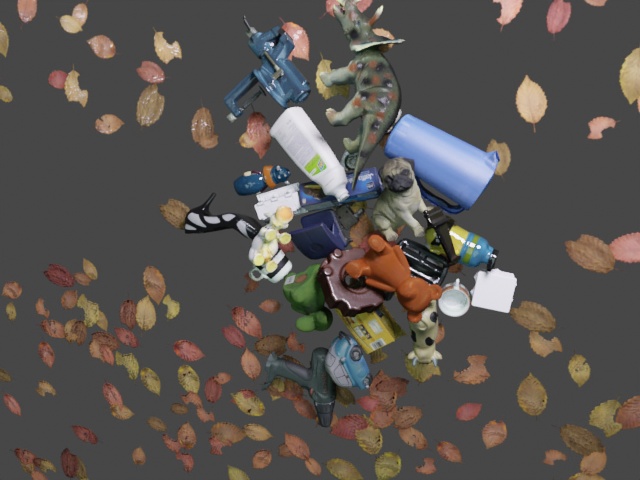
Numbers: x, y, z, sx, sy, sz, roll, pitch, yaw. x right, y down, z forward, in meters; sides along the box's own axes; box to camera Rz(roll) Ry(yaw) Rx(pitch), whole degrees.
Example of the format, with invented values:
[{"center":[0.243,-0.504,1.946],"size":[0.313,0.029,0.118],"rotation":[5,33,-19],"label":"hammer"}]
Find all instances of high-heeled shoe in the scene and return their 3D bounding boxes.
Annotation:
[{"center":[-0.251,-0.017,1.431],"size":[0.249,0.086,0.145],"rotation":[38,103,15],"label":"high-heeled shoe"}]

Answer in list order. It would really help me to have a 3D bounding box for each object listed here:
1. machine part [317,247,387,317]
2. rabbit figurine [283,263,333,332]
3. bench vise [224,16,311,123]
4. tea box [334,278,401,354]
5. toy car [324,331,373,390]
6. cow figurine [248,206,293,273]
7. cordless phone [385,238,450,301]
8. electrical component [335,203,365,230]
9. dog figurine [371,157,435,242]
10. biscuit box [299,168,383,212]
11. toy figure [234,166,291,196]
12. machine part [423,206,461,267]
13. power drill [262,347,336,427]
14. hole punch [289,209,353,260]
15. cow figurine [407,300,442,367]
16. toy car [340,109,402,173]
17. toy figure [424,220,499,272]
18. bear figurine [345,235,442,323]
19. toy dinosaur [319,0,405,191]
[{"center":[0.084,0.100,1.311],"size":[0.179,0.179,0.056],"rotation":[37,148,3],"label":"machine part"},{"center":[-0.012,0.170,1.397],"size":[0.121,0.159,0.170],"rotation":[-25,112,11],"label":"rabbit figurine"},{"center":[-0.147,-0.384,1.285],"size":[0.240,0.129,0.223],"rotation":[-39,95,13],"label":"bench vise"},{"center":[0.118,0.197,1.390],"size":[0.098,0.068,0.169],"rotation":[-32,94,30],"label":"tea box"},{"center":[0.065,0.329,1.415],"size":[0.103,0.109,0.161],"rotation":[-25,106,-11],"label":"toy car"},{"center":[-0.123,-0.011,1.338],"size":[0.068,0.098,0.167],"rotation":[25,91,-30],"label":"cow figurine"},{"center":[0.224,0.100,1.346],"size":[0.147,0.089,0.184],"rotation":[28,122,6],"label":"cordless phone"},{"center":[0.065,-0.061,1.366],"size":[0.094,0.021,0.063],"rotation":[-39,91,23],"label":"electrical component"},{"center":[0.162,-0.105,1.240],"size":[0.172,0.121,0.190],"rotation":[-11,128,33],"label":"dog figurine"},{"center":[0.052,-0.123,1.324],"size":[0.203,0.059,0.063],"rotation":[-11,76,17],"label":"biscuit box"},{"center":[-0.146,-0.157,1.380],"size":[0.155,0.064,0.058],"rotation":[-17,62,15],"label":"toy figure"},{"center":[0.278,-0.009,1.215],"size":[0.039,0.084,0.139],"rotation":[-22,87,36],"label":"machine part"},{"center":[-0.055,0.402,1.496],"size":[0.207,0.086,0.231],"rotation":[12,106,16],"label":"power drill"},{"center":[-0.003,-0.004,1.355],"size":[0.142,0.092,0.115],"rotation":[-17,106,29],"label":"hole punch"},{"center":[0.259,0.229,1.331],"size":[0.086,0.127,0.194],"rotation":[0,137,15],"label":"cow figurine"},{"center":[0.116,-0.237,1.276],"size":[0.056,0.073,0.201],"rotation":[44,111,-3],"label":"toy car"},{"center":[0.335,0.009,1.280],"size":[0.180,0.082,0.089],"rotation":[21,89,17],"label":"toy figure"},{"center":[0.173,0.094,1.233],"size":[0.120,0.132,0.196],"rotation":[-48,67,14],"label":"bear figurine"},{"center":[0.112,-0.322,1.182],"size":[0.192,0.131,0.404],"rotation":[-19,78,29],"label":"toy dinosaur"}]
